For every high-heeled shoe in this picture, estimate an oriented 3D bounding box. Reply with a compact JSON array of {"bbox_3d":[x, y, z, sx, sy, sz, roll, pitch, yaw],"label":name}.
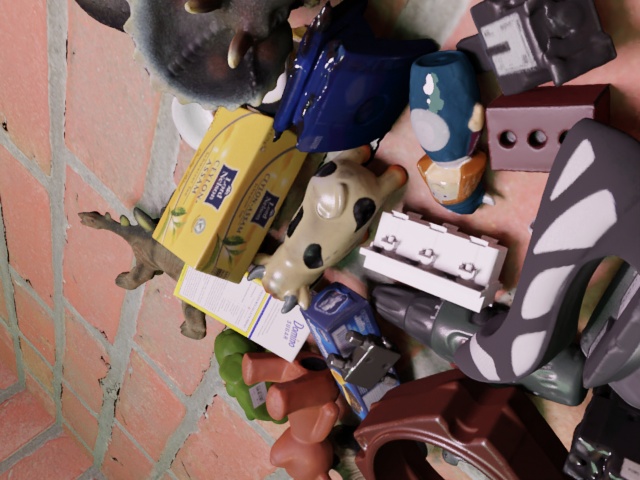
[{"bbox_3d":[0.156,0.023,0.417,0.248,0.086,0.145,-40,70,55],"label":"high-heeled shoe"}]

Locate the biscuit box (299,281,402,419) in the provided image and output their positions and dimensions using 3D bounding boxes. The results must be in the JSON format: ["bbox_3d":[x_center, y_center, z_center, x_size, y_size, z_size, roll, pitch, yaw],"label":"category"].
[{"bbox_3d":[0.045,0.143,0.645,0.063,0.059,0.202,32,152,50],"label":"biscuit box"}]

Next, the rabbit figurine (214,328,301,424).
[{"bbox_3d":[-0.100,0.201,0.847,0.170,0.121,0.158,26,144,51],"label":"rabbit figurine"}]

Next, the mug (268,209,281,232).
[{"bbox_3d":[-0.109,-0.040,0.662,0.107,0.109,0.080,34,142,2],"label":"mug"}]

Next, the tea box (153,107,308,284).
[{"bbox_3d":[-0.095,-0.051,0.574,0.098,0.169,0.068,26,178,43],"label":"tea box"}]

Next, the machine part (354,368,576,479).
[{"bbox_3d":[0.144,0.239,0.536,0.201,0.087,0.201,54,137,0],"label":"machine part"}]

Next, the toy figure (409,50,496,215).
[{"bbox_3d":[0.110,-0.081,0.459,0.064,0.058,0.154,-115,6,-56],"label":"toy figure"}]

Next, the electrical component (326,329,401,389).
[{"bbox_3d":[0.055,0.129,0.579,0.094,0.021,0.063,27,112,-28],"label":"electrical component"}]

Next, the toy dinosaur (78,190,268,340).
[{"bbox_3d":[-0.158,0.045,0.768,0.472,0.105,0.198,25,130,12],"label":"toy dinosaur"}]

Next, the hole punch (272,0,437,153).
[{"bbox_3d":[0.027,-0.133,0.464,0.092,0.116,0.142,38,139,3],"label":"hole punch"}]

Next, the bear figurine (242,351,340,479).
[{"bbox_3d":[-0.038,0.252,0.730,0.120,0.132,0.195,35,120,52],"label":"bear figurine"}]

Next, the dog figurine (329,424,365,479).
[{"bbox_3d":[0.065,0.369,0.760,0.191,0.172,0.121,24,123,18],"label":"dog figurine"}]

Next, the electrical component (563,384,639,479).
[{"bbox_3d":[0.275,0.178,0.448,0.115,0.134,0.058,21,133,31],"label":"electrical component"}]

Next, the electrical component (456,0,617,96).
[{"bbox_3d":[0.146,-0.144,0.386,0.074,0.048,0.119,63,178,-10],"label":"electrical component"}]

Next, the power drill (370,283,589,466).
[{"bbox_3d":[0.165,0.152,0.581,0.232,0.086,0.207,10,118,37],"label":"power drill"}]

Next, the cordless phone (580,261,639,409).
[{"bbox_3d":[0.311,0.084,0.405,0.184,0.089,0.146,21,131,15],"label":"cordless phone"}]

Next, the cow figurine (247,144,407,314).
[{"bbox_3d":[-0.001,-0.002,0.571,0.085,0.127,0.194,44,137,12],"label":"cow figurine"}]

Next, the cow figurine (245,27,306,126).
[{"bbox_3d":[-0.082,-0.184,0.558,0.168,0.068,0.098,28,140,25],"label":"cow figurine"}]

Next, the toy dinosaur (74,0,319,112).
[{"bbox_3d":[-0.147,-0.235,0.467,0.405,0.192,0.131,28,151,27],"label":"toy dinosaur"}]
